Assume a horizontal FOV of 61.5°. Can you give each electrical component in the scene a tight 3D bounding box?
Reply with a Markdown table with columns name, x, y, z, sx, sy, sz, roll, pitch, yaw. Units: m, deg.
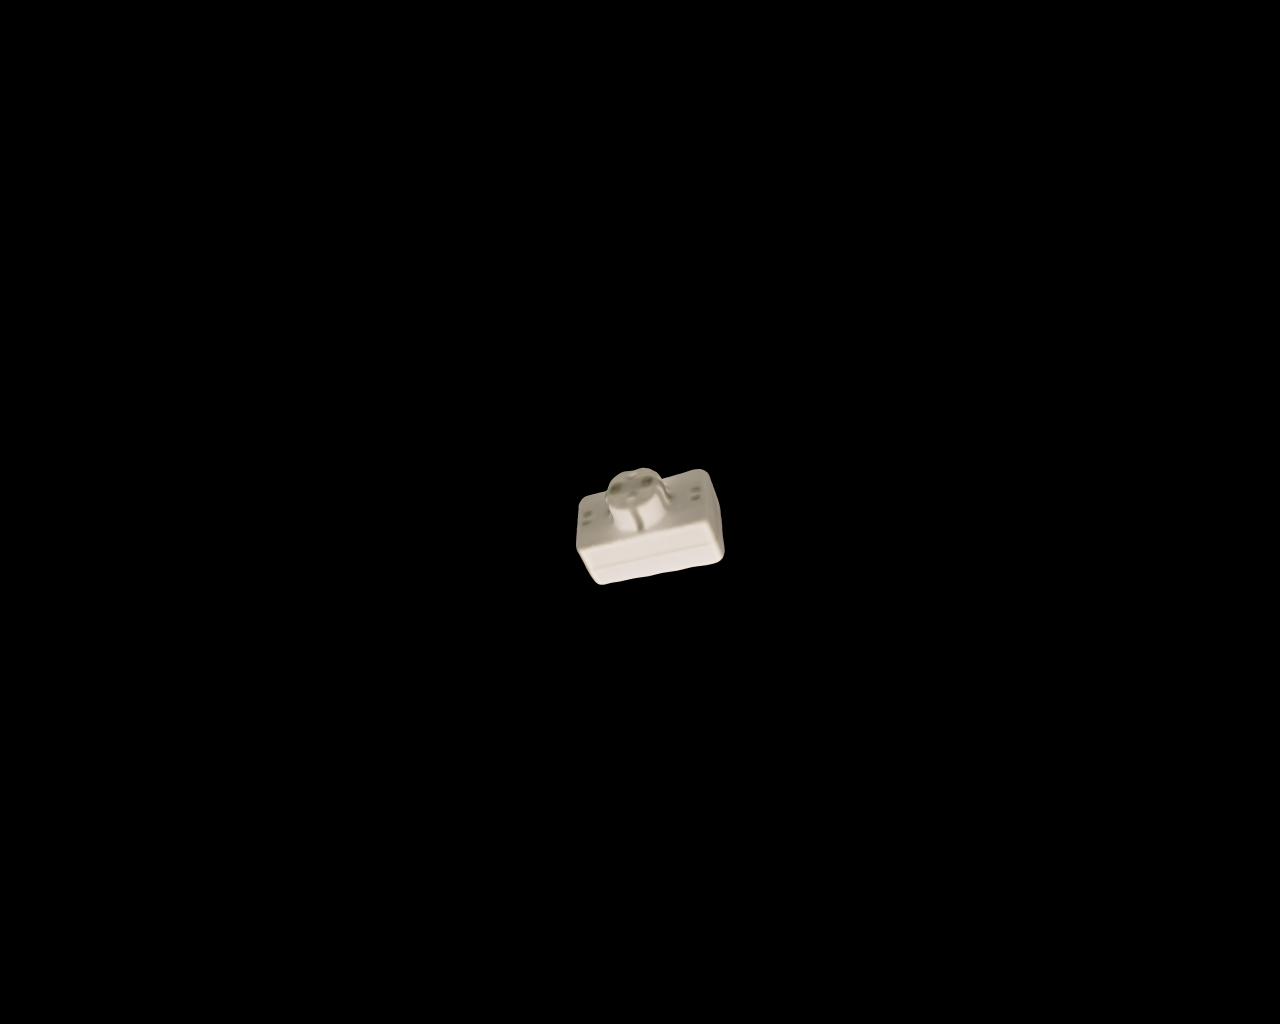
| name | x | y | z | sx | sy | sz | roll | pitch | yaw |
| --- | --- | --- | --- | --- | --- | --- | --- | --- | --- |
| electrical component | 0.001 | -0.003 | 0.650 | 0.083 | 0.047 | 0.075 | -13 | -47 | 12 |
